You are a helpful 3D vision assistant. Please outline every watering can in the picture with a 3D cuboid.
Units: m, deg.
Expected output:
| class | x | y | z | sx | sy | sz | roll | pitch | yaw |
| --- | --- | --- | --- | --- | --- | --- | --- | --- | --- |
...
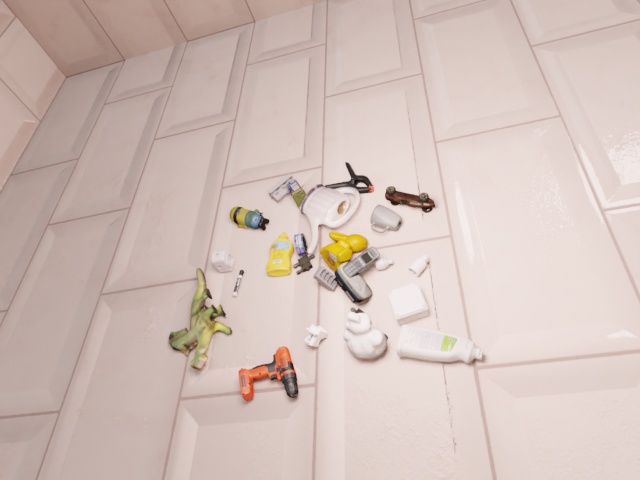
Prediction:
| class | x | y | z | sx | sy | sz | roll | pitch | yaw |
| --- | --- | --- | --- | --- | --- | --- | --- | --- | --- |
| watering can | 0.006 | -0.103 | 2.049 | 0.226 | 0.352 | 0.102 | 26 | -28 | 37 |

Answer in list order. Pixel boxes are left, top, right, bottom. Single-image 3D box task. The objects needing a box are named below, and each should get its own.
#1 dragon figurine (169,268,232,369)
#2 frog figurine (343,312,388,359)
| class | x | y | z | sx | sy | sz | roll | pitch | yaw |
| --- | --- | --- | --- | --- | --- | --- | --- | --- | --- |
| dragon figurine | -0.473 | 0.308 | 1.919 | 0.418 | 0.243 | 0.120 | 54 | 2 | 43 |
| frog figurine | 0.138 | 0.302 | 1.631 | 0.138 | 0.125 | 0.156 | 12 | -30 | 31 |
